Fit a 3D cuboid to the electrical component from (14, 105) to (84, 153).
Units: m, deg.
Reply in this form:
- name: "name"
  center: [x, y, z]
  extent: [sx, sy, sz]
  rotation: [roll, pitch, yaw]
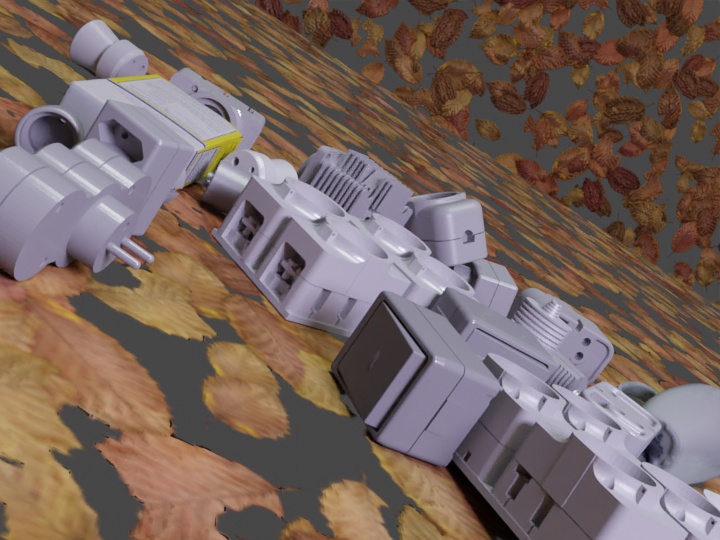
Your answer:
- name: "electrical component"
  center: [-0.190, -0.083, 0.665]
  extent: [0.040, 0.040, 0.046]
  rotation: [31, 7, -15]

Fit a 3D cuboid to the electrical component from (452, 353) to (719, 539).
- name: "electrical component"
  center: [0.122, 0.117, 0.613]
  extent: [0.105, 0.060, 0.186]
  rotation: [27, 9, -29]

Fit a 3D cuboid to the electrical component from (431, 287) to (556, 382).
- name: "electrical component"
  center: [0.078, 0.061, 0.747]
  extent: [0.096, 0.061, 0.061]
  rotation: [28, 14, -25]

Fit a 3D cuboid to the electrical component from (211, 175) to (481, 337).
- name: "electrical component"
  center: [0.000, 0.000, 0.780]
  extent: [0.186, 0.060, 0.105]
  rotation: [20, 19, -47]

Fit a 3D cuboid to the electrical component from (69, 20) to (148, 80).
- name: "electrical component"
  center: [-0.221, -0.187, 0.950]
  extent: [0.055, 0.045, 0.045]
  rotation: [37, 13, 13]

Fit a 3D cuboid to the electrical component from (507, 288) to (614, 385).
- name: "electrical component"
  center: [0.186, 0.062, 1.025]
  extent: [0.095, 0.053, 0.059]
  rotation: [30, 14, -17]

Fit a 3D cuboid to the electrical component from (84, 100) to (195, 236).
- name: "electrical component"
  center: [-0.133, -0.060, 0.659]
  extent: [0.047, 0.065, 0.077]
  rotation: [38, 14, 18]

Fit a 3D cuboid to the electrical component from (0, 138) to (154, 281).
- name: "electrical component"
  center: [-0.138, -0.024, 0.545]
  extent: [0.074, 0.052, 0.138]
  rotation: [35, 13, 3]

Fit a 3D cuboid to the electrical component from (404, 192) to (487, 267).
- name: "electrical component"
  center: [0.070, -0.039, 0.995]
  extent: [0.054, 0.059, 0.095]
  rotation: [-14, 11, -31]

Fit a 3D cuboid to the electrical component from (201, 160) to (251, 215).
- name: "electrical component"
  center: [-0.086, -0.054, 0.811]
  extent: [0.065, 0.044, 0.044]
  rotation: [27, 14, -11]

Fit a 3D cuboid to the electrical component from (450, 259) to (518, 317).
- name: "electrical component"
  center: [0.097, 0.016, 0.994]
  extent: [0.077, 0.047, 0.065]
  rotation: [18, 16, -9]

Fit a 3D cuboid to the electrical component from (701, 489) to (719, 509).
- name: "electrical component"
  center: [0.227, 0.181, 0.693]
  extent: [0.089, 0.055, 0.050]
  rotation: [25, 16, -35]

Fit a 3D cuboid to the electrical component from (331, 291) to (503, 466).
- name: "electrical component"
  center: [0.026, 0.058, 0.630]
  extent: [0.061, 0.061, 0.096]
  rotation: [26, 15, -33]

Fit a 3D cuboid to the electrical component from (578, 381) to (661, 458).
- name: "electrical component"
  center: [0.169, 0.120, 0.758]
  extent: [0.054, 0.059, 0.095]
  rotation: [39, 14, 19]

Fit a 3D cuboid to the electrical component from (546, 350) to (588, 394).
- name: "electrical component"
  center: [0.153, 0.086, 0.880]
  extent: [0.043, 0.043, 0.081]
  rotation: [18, 20, -50]

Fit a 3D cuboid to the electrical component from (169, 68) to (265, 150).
- name: "electrical component"
  center: [-0.135, -0.134, 0.957]
  extent: [0.089, 0.050, 0.055]
  rotation: [32, 13, -9]

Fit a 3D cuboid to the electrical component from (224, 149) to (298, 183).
- name: "electrical component"
  center: [-0.083, -0.072, 0.873]
  extent: [0.045, 0.045, 0.055]
  rotation: [41, 15, 26]

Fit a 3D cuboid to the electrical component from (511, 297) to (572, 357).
- name: "electrical component"
  center: [0.131, 0.058, 0.844]
  extent: [0.043, 0.081, 0.043]
  rotation: [32, 13, -8]
